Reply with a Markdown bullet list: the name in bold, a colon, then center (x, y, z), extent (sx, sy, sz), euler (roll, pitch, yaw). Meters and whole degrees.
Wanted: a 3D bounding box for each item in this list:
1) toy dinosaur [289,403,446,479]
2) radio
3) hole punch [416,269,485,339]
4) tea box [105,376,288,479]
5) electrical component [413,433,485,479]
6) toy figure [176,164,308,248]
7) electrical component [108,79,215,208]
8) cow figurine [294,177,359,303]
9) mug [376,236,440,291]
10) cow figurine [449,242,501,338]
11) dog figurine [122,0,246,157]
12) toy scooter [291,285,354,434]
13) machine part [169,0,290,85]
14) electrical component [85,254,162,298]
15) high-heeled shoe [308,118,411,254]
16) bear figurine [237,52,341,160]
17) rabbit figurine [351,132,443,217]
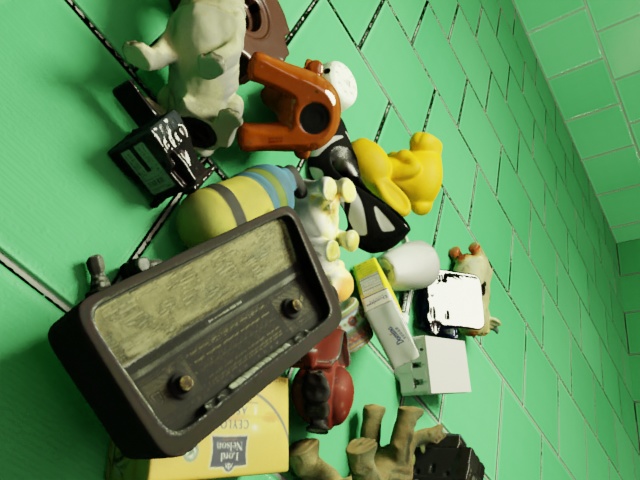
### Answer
- **toy dinosaur**: center (0.038, 0.326, 0.627), extent (0.471, 0.105, 0.198), euler (-9, 87, -50)
- **radio**: center (-0.088, 0.070, 0.458), extent (0.229, 0.073, 0.131), euler (-30, 94, -45)
- **hole punch**: center (0.227, 0.118, 0.989), extent (0.116, 0.092, 0.142), euler (12, 65, -14)
- **tea box**: center (-0.108, 0.175, 0.515), extent (0.169, 0.068, 0.098), euler (22, 59, -49)
- **electrical component**: center (0.174, 0.350, 0.787), extent (0.058, 0.115, 0.134), euler (57, 38, -28)
- **toy figure**: center (-0.088, -0.039, 0.618), extent (0.089, 0.082, 0.180), euler (52, 45, -8)
- **electrical component**: center (-0.168, -0.097, 0.535), extent (0.119, 0.075, 0.048), euler (59, 37, -26)
- **cow figurine**: center (-0.003, -0.001, 0.718), extent (0.068, 0.098, 0.167), euler (-12, 102, -48)
- **mug**: center (0.133, 0.035, 0.890), extent (0.107, 0.081, 0.109), euler (-10, 79, -47)
- **cow figurine**: center (0.312, 0.113, 1.098), extent (0.127, 0.085, 0.195), euler (45, 43, -25)
- **dog figurine**: center (-0.120, -0.210, 0.596), extent (0.121, 0.172, 0.190), euler (16, 56, -4)
- **toy scooter**: center (-0.002, 0.147, 0.616), extent (0.135, 0.075, 0.183), euler (-55, 143, -78)
- **machine part**: center (-0.111, -0.295, 0.707), extent (0.179, 0.056, 0.179), euler (25, 57, -47)
- **electrical component**: center (-0.169, 0.061, 0.497), extent (0.078, 0.045, 0.102), euler (2, 75, -54)
- **high-heeled shoe**: center (0.062, -0.095, 0.785), extent (0.086, 0.145, 0.248), euler (25, 59, -48)
- **bear figurine**: center (-0.043, -0.182, 0.698), extent (0.132, 0.120, 0.196), euler (6, 23, -17)
- **rabbit figurine**: center (0.113, -0.108, 0.913), extent (0.173, 0.122, 0.162), euler (17, 72, -34)
